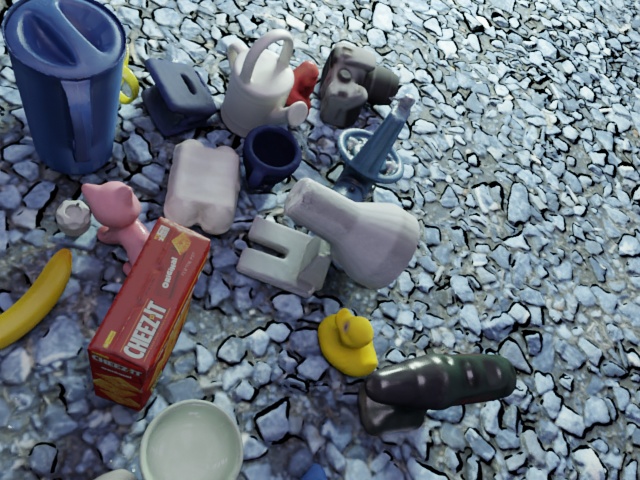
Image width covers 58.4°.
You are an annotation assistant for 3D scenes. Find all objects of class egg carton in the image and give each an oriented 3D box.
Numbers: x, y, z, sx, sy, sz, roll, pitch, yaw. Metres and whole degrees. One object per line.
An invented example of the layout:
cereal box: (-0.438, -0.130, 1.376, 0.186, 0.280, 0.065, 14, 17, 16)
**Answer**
egg carton: (-0.175, -0.080, 0.864, 0.107, 0.069, 0.150, 9, 61, -16)

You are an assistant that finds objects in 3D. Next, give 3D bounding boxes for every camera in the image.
camera: (0.076, -0.286, 1.046, 0.137, 0.100, 0.143, 12, 61, -15)

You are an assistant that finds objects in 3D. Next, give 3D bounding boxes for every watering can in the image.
watering can: (-0.086, -0.251, 0.912, 0.173, 0.194, 0.101, 33, 58, -2)

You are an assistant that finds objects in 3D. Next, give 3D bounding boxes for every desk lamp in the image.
desk lamp: (0.007, 0.003, 0.806, 0.203, 0.213, 0.118, 20, 59, -10)

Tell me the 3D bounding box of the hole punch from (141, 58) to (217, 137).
hole punch: (-0.222, -0.236, 0.913, 0.101, 0.091, 0.108, -23, 74, -29)

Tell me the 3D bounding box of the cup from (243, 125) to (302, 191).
cup: (-0.088, -0.109, 0.897, 0.092, 0.095, 0.118, 28, 58, -5)

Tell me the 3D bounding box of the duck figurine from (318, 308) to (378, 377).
duck figurine: (0.050, 0.144, 0.826, 0.078, 0.086, 0.104, -31, 78, -30)

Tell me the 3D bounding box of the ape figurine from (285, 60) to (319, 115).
ape figurine: (-0.030, -0.276, 1.006, 0.076, 0.092, 0.078, 41, 58, 3)

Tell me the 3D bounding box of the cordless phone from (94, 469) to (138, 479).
cordless phone: (-0.200, 0.310, 0.587, 0.094, 0.185, 0.147, -31, 78, -30)

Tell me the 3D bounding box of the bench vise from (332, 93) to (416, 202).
bench vise: (0.083, -0.112, 0.890, 0.122, 0.219, 0.207, 16, 60, -12)

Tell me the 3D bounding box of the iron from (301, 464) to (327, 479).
iron: (-0.023, 0.386, 0.641, 0.118, 0.141, 0.259, 36, 58, 0)

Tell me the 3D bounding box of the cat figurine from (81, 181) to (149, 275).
cat figurine: (-0.262, -0.025, 0.775, 0.128, 0.117, 0.067, 47, 58, 7)

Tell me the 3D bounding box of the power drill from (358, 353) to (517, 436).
power drill: (0.131, 0.202, 0.755, 0.230, 0.208, 0.075, -3, 65, -22)
